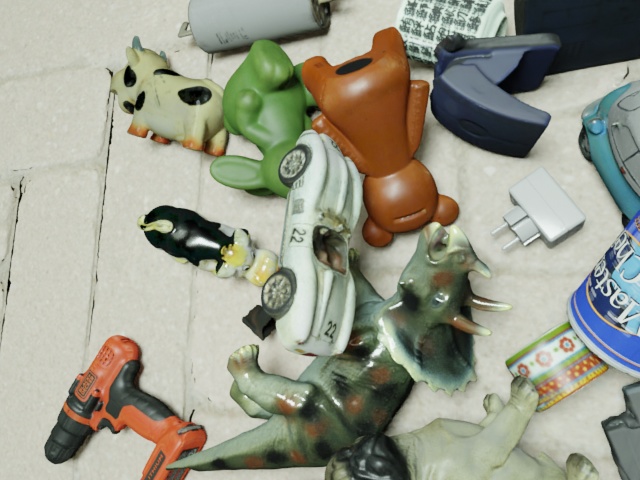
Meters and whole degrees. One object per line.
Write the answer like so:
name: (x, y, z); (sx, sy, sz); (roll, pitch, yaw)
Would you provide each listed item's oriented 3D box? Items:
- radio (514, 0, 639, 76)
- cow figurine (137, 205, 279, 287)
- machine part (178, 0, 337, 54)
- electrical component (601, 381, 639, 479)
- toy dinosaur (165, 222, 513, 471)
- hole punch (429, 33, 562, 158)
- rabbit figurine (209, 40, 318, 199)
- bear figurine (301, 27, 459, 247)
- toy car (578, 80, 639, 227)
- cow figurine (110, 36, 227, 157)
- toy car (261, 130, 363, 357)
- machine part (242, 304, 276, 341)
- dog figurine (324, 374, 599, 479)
radio: (0.239, -0.228, 0.461); (0.131, 0.229, 0.073); (-5, 81, 18)
cow figurine: (-0.132, 0.003, 0.639); (0.168, 0.098, 0.068); (17, 81, 24)
machine part: (-0.077, -0.289, 0.682); (0.243, 0.079, 0.079); (-4, 79, 20)
electrical component: (0.309, 0.182, 0.449); (0.115, 0.058, 0.134); (-22, 73, 15)
toy dinosaur: (0.018, 0.147, 0.546); (0.192, 0.131, 0.404); (41, 103, 21)
hole punch: (0.167, -0.136, 0.530); (0.116, 0.142, 0.092); (2, 85, 11)
rabbit figurine: (-0.053, -0.113, 0.615); (0.159, 0.121, 0.170); (-33, 67, 21)
bear figurine: (0.068, -0.101, 0.566); (0.120, 0.195, 0.132); (-21, 34, 9)
toy car: (0.302, -0.079, 0.476); (0.109, 0.103, 0.161); (-17, 72, 19)
cow figurine: (-0.203, -0.190, 0.712); (0.195, 0.085, 0.127); (19, 94, 26)
toy car: (-0.001, -0.001, 0.466); (0.056, 0.073, 0.201); (-10, 64, 36)
machine part: (-0.034, 0.049, 0.609); (0.039, 0.084, 0.139); (37, 104, -1)
dog figurine: (0.116, 0.223, 0.444); (0.191, 0.121, 0.172); (-23, 55, -15)
